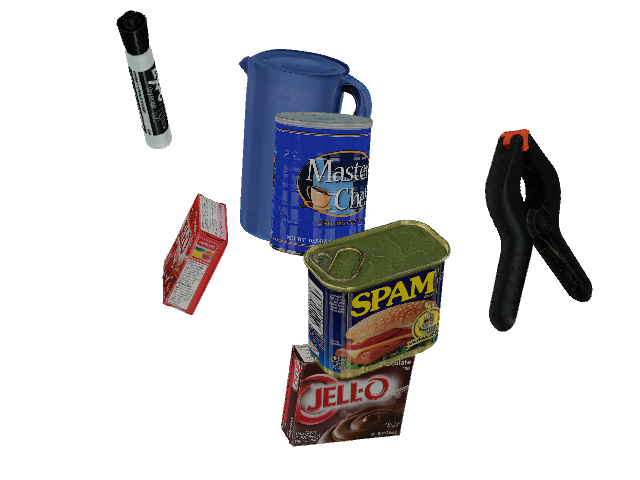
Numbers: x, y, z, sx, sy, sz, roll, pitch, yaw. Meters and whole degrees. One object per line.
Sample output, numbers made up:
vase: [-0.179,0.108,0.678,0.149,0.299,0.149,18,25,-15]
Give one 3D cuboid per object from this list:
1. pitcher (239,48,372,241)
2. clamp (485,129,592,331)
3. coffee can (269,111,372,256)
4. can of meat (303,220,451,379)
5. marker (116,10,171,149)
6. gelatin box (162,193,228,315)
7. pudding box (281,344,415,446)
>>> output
pitcher: [-0.033,-0.122,1.407,0.144,0.243,0.149,-2,24,-23]
clamp: [0.175,-0.007,0.923,0.120,0.171,0.039,-26,11,-40]
coffee can: [0.000,-0.061,1.132,0.103,0.140,0.103,3,12,-1]
can of meat: [0.039,0.043,0.766,0.102,0.084,0.057,-16,37,-23]
marker: [-0.117,-0.106,0.714,0.020,0.020,0.121,0,-35,2]
gelatin box: [-0.107,0.010,0.903,0.030,0.073,0.089,23,19,-16]
pudding box: [0.025,0.139,0.986,0.113,0.090,0.039,-3,28,-22]
